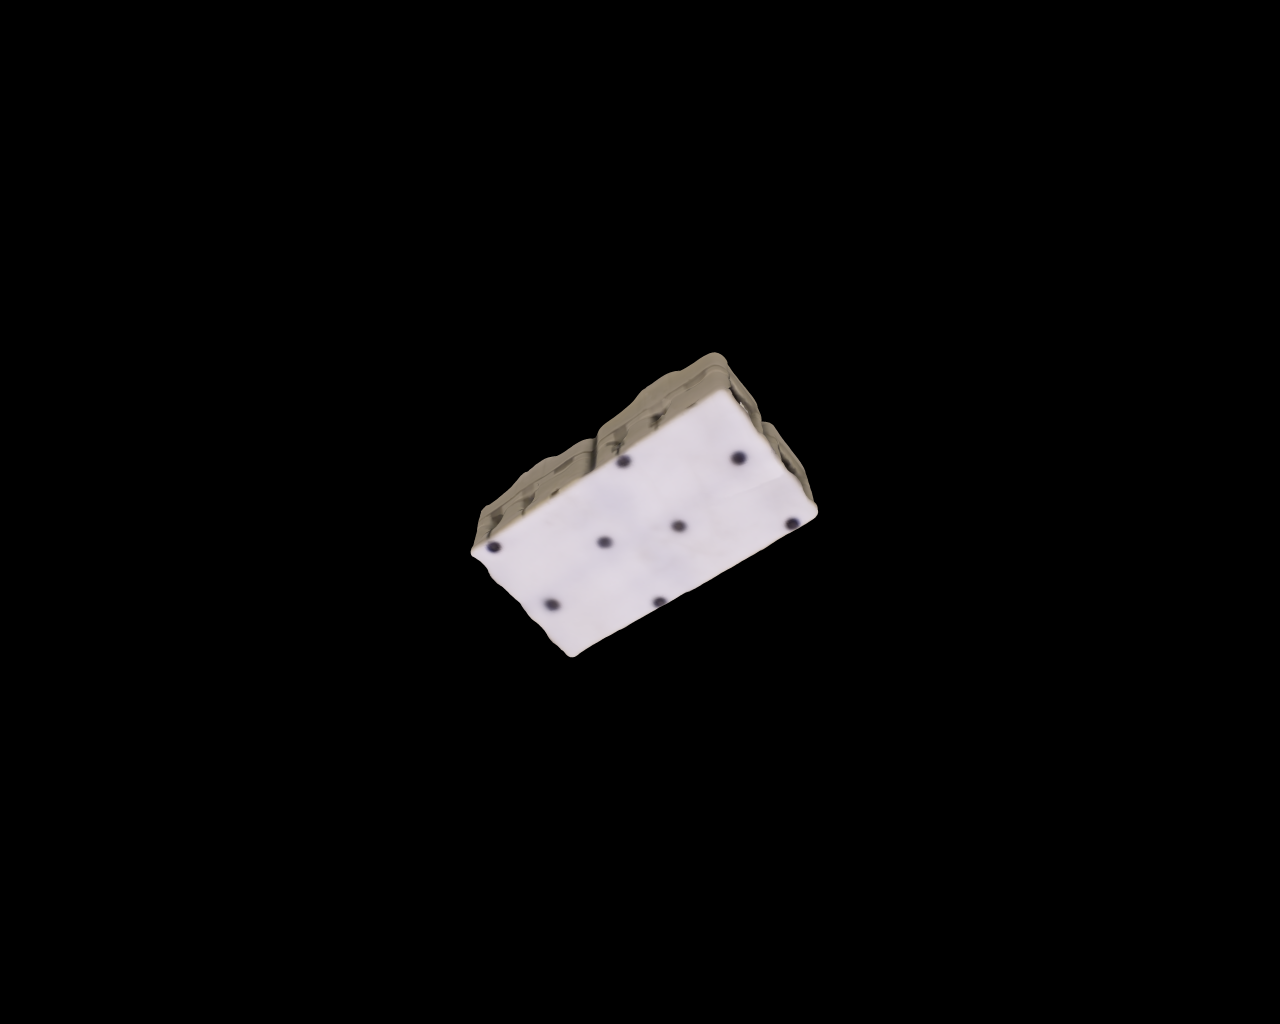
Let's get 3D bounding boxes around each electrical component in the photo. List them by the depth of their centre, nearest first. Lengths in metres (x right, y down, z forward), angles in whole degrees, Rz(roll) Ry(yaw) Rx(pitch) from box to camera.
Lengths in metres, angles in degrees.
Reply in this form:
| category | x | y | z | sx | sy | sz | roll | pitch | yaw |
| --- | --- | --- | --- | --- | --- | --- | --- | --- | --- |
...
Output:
| category | x | y | z | sx | sy | sz | roll | pitch | yaw |
| --- | --- | --- | --- | --- | --- | --- | --- | --- | --- |
| electrical component | 0.001 | -0.003 | 0.650 | 0.186 | 0.105 | 0.060 | -32 | 26 | 18 |
